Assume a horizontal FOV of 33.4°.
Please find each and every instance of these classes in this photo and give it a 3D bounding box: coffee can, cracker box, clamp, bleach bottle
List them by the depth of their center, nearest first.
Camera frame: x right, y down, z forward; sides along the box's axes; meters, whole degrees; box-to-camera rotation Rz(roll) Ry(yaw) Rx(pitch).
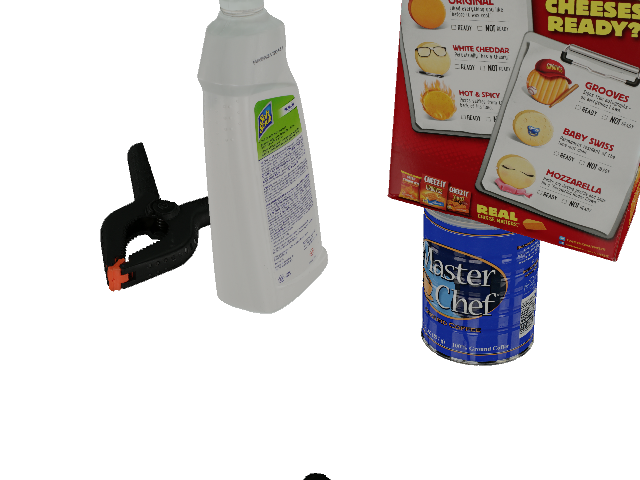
[{"bbox_3d":[0.135,-0.105,0.676,0.164,0.214,0.072,17,43,18],"label":"cracker box"},{"bbox_3d":[-0.045,-0.074,0.803,0.068,0.251,0.102,13,34,26],"label":"bleach bottle"},{"bbox_3d":[0.140,0.023,0.937,0.103,0.140,0.103,-2,27,1],"label":"coffee can"},{"bbox_3d":[-0.162,-0.026,1.056,0.165,0.036,0.209,20,41,18],"label":"clamp"}]

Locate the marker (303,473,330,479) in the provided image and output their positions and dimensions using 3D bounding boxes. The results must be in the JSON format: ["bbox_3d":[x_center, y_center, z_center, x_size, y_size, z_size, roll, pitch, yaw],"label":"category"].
[{"bbox_3d":[-0.029,0.137,0.480,0.020,0.020,0.120,0,16,33],"label":"marker"}]
